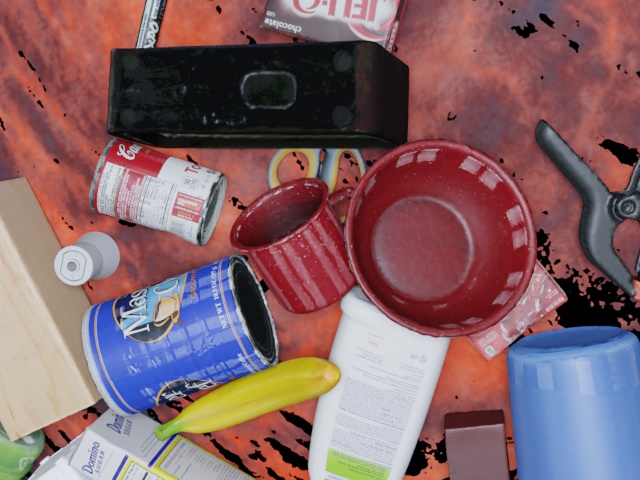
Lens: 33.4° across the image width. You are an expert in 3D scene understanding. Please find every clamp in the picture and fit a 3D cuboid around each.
[{"bbox_3d":[0.241,-0.034,0.888,0.120,0.039,0.171,-2,98,9],"label":"clamp"}]

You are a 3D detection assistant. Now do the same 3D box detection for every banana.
[{"bbox_3d":[-0.051,0.137,0.925,0.198,0.069,0.037,-25,100,30],"label":"banana"}]

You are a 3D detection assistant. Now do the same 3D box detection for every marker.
[{"bbox_3d":[-0.151,-0.174,0.932,0.020,0.020,0.121,16,99,5],"label":"marker"}]

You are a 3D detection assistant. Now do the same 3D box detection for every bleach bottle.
[{"bbox_3d":[0.031,0.173,0.934,0.102,0.068,0.251,20,102,5],"label":"bleach bottle"}]

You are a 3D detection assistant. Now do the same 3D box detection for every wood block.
[{"bbox_3d":[-0.267,0.058,0.943,0.090,0.090,0.206,-25,94,11],"label":"wood block"}]

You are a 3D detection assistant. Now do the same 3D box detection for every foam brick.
[{"bbox_3d":[0.138,0.191,0.926,0.053,0.051,0.078,-6,97,9],"label":"foam brick"}]

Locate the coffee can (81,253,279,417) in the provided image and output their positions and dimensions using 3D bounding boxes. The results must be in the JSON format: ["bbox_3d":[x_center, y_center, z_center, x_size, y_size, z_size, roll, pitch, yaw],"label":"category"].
[{"bbox_3d":[-0.119,0.082,0.920,0.140,0.102,0.103,-20,95,10],"label":"coffee can"}]

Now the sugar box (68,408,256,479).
[{"bbox_3d":[-0.126,0.213,0.944,0.176,0.093,0.048,27,100,4],"label":"sugar box"}]

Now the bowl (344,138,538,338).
[{"bbox_3d":[0.092,0.002,0.870,0.162,0.055,0.162,2,79,-12],"label":"bowl"}]

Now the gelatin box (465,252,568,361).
[{"bbox_3d":[0.154,0.048,0.915,0.089,0.030,0.073,-39,91,10],"label":"gelatin box"}]

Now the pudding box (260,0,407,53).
[{"bbox_3d":[0.016,-0.205,0.887,0.113,0.039,0.090,17,96,15],"label":"pudding box"}]

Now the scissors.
[{"bbox_3d":[0.003,-0.114,0.921,0.096,0.016,0.202,1,98,8],"label":"scissors"}]

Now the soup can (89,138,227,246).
[{"bbox_3d":[-0.139,-0.041,0.924,0.102,0.068,0.068,18,100,4],"label":"soup can"}]

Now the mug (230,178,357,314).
[{"bbox_3d":[-0.006,0.001,0.895,0.117,0.093,0.081,-33,119,-1],"label":"mug"}]

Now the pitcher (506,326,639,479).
[{"bbox_3d":[0.234,0.197,0.885,0.145,0.149,0.243,-7,94,24],"label":"pitcher"}]
